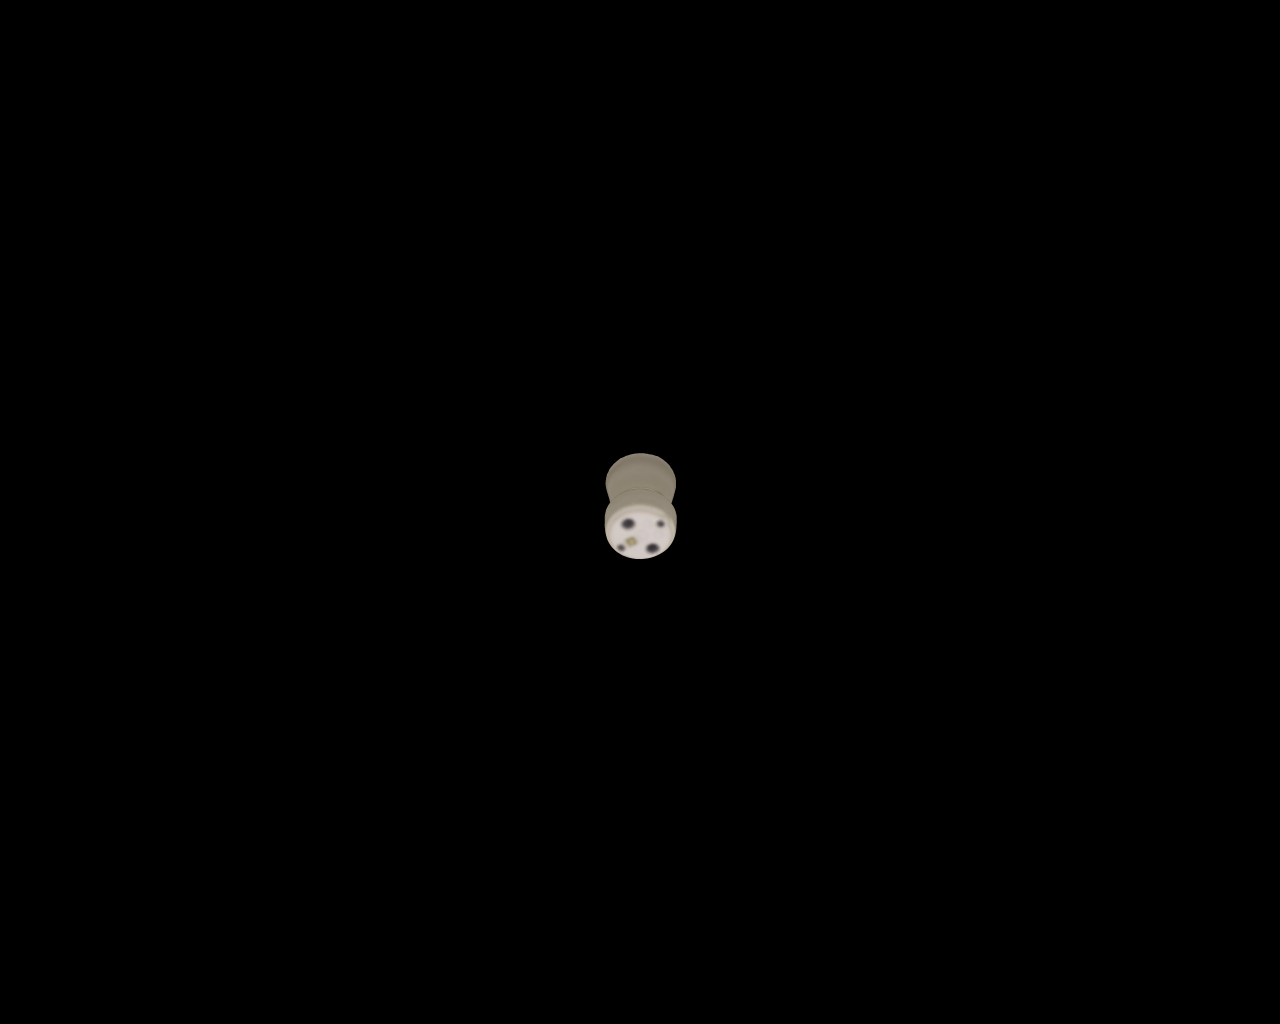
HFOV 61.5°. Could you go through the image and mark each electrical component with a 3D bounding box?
[{"bbox_3d":[0.001,-0.003,0.650,0.045,0.044,0.055,0,38,0],"label":"electrical component"}]
